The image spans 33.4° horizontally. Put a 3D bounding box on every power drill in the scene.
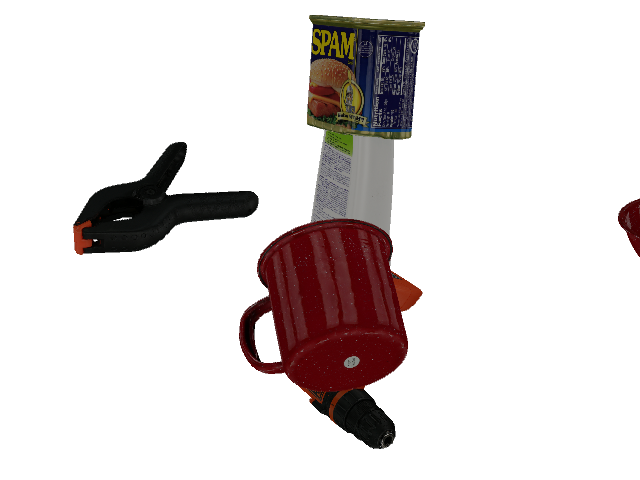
[{"bbox_3d":[0.049,0.127,1.244,0.057,0.188,0.185,13,14,-41],"label":"power drill"}]

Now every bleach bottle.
[{"bbox_3d":[0.043,-0.092,1.154,0.067,0.251,0.103,-7,24,-34],"label":"bleach bottle"}]

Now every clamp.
[{"bbox_3d":[-0.157,-0.039,0.980,0.171,0.039,0.120,-19,39,-31],"label":"clamp"}]

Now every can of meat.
[{"bbox_3d":[0.030,-0.123,0.792,0.057,0.084,0.102,-3,14,-27],"label":"can of meat"}]

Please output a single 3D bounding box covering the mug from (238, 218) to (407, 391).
[{"bbox_3d":[-0.001,0.050,0.697,0.117,0.081,0.093,-22,-35,14],"label":"mug"}]

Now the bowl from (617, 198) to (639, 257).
[{"bbox_3d":[0.396,0.002,1.127,0.162,0.055,0.162,-3,23,1],"label":"bowl"}]
